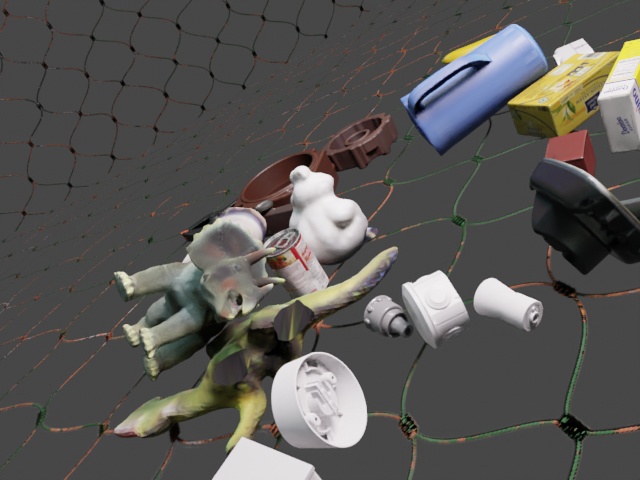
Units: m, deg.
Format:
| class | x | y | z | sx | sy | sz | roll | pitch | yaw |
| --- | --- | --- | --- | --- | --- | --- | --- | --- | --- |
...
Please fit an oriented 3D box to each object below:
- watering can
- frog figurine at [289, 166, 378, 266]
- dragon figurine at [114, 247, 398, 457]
| class | x | y | z | sx | sy | sz | roll | pitch | yaw |
| --- | --- | --- | --- | --- | --- | --- | --- | --- | --- |
| watering can | -0.162 | 0.027 | 0.906 | 0.342 | 0.103 | 0.229 | -34 | 19 | 43 |
| frog figurine | 0.003 | -0.042 | 0.839 | 0.137 | 0.157 | 0.125 | 0 | 41 | 47 |
| dragon figurine | -0.088 | 0.135 | 0.704 | 0.415 | 0.121 | 0.243 | -38 | 19 | -21 |
